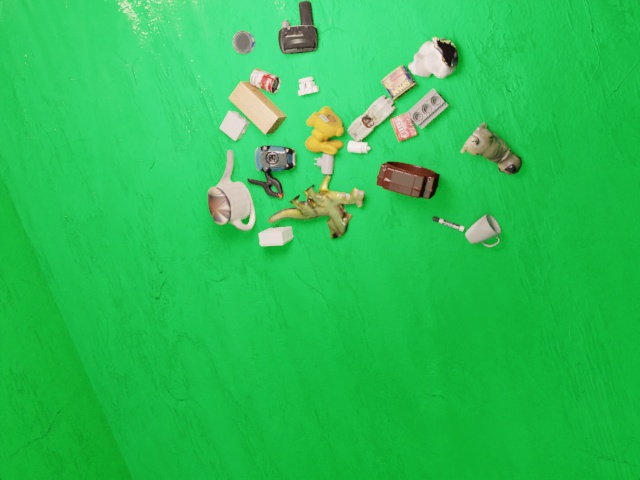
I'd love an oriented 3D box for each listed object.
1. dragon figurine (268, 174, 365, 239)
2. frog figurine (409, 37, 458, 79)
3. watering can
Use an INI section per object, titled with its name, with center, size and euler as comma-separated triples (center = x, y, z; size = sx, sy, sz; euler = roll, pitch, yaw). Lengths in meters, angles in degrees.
[dragon figurine]
center = 0.006, -0.102, 2.036
size = 0.405, 0.124, 0.242
euler = -35, 98, 27
[frog figurine]
center = 0.389, -0.608, 1.761
size = 0.137, 0.124, 0.157
euler = 48, 153, -6
[watering can]
center = -0.369, -0.194, 2.092
size = 0.103, 0.226, 0.347
euler = -20, 91, 32
